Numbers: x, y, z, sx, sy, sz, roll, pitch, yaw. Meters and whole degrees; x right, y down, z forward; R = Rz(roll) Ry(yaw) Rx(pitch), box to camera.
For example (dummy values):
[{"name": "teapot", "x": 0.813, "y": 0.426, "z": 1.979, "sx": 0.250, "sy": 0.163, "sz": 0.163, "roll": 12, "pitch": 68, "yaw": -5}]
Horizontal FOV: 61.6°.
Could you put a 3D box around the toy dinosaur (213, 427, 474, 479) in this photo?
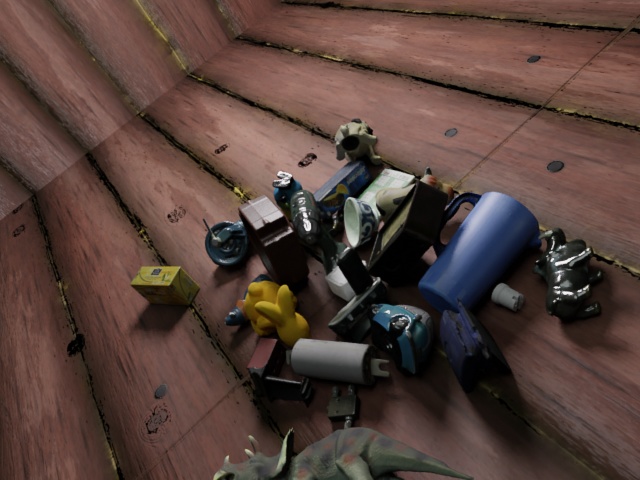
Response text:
[{"name": "toy dinosaur", "x": 0.035, "y": 0.376, "z": 0.890, "sx": 0.405, "sy": 0.131, "sz": 0.192, "roll": -19, "pitch": 40, "yaw": 9}]

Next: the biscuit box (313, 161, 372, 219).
[{"name": "biscuit box", "x": 0.052, "y": -0.134, "z": 1.428, "sx": 0.063, "sy": 0.059, "sz": 0.203, "roll": 0, "pitch": 38, "yaw": 51}]

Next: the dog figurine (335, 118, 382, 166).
[{"name": "dog figurine", "x": 0.094, "y": -0.305, "z": 1.532, "sx": 0.121, "sy": 0.172, "sz": 0.191, "roll": -14, "pitch": 48, "yaw": 7}]

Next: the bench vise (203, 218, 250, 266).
[{"name": "bench vise", "x": -0.228, "y": -0.015, "z": 1.444, "sx": 0.223, "sy": 0.129, "sz": 0.240, "roll": -38, "pitch": -3, "yaw": 7}]

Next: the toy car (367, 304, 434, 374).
[{"name": "toy car", "x": 0.164, "y": 0.175, "z": 1.029, "sx": 0.103, "sy": 0.109, "sz": 0.162, "roll": -19, "pitch": 22, "yaw": -18}]

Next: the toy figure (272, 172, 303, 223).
[{"name": "toy figure", "x": -0.071, "y": -0.101, "z": 1.418, "sx": 0.089, "sy": 0.180, "sz": 0.082, "roll": 37, "pitch": 71, "yaw": 29}]

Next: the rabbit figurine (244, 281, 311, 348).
[{"name": "rabbit figurine", "x": -0.082, "y": 0.164, "z": 1.189, "sx": 0.122, "sy": 0.162, "sz": 0.173, "roll": -33, "pitch": 54, "yaw": -19}]

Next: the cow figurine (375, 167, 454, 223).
[{"name": "cow figurine", "x": 0.218, "y": -0.098, "z": 1.248, "sx": 0.195, "sy": 0.127, "sz": 0.085, "roll": -4, "pitch": 50, "yaw": 36}]

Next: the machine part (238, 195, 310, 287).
[{"name": "machine part", "x": -0.112, "y": 0.004, "z": 1.313, "sx": 0.087, "sy": 0.201, "sz": 0.201, "roll": -30, "pitch": 36, "yaw": -11}]

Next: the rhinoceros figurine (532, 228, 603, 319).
[{"name": "rhinoceros figurine", "x": 0.443, "y": 0.059, "z": 0.969, "sx": 0.112, "sy": 0.073, "sz": 0.190, "roll": -18, "pitch": 41, "yaw": 36}]

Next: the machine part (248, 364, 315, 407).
[{"name": "machine part", "x": -0.080, "y": 0.296, "z": 1.093, "sx": 0.139, "sy": 0.084, "sz": 0.039, "roll": 5, "pitch": 28, "yaw": 25}]

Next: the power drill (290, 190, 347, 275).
[{"name": "power drill", "x": -0.003, "y": -0.004, "z": 1.245, "sx": 0.086, "sy": 0.207, "sz": 0.232, "roll": -34, "pitch": 35, "yaw": 10}]

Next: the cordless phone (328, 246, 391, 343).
[{"name": "cordless phone", "x": 0.059, "y": 0.109, "z": 1.095, "sx": 0.146, "sy": 0.184, "sz": 0.089, "roll": -42, "pitch": 43, "yaw": -11}]

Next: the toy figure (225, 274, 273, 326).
[{"name": "toy figure", "x": -0.172, "y": 0.152, "z": 1.315, "sx": 0.058, "sy": 0.064, "sz": 0.154, "roll": 21, "pitch": 61, "yaw": 29}]

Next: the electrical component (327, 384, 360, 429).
[{"name": "electrical component", "x": 0.043, "y": 0.317, "z": 1.014, "sx": 0.063, "sy": 0.021, "sz": 0.094, "roll": -15, "pitch": 42, "yaw": 23}]

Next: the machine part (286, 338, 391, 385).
[{"name": "machine part", "x": 0.030, "y": 0.238, "z": 1.064, "sx": 0.243, "sy": 0.079, "sz": 0.079, "roll": -1, "pitch": 48, "yaw": 36}]

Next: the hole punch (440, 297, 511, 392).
[{"name": "hole punch", "x": 0.254, "y": 0.186, "z": 0.935, "sx": 0.092, "sy": 0.115, "sz": 0.142, "roll": -32, "pitch": 37, "yaw": 16}]

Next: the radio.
[{"name": "radio", "x": 0.175, "y": -0.007, "z": 1.118, "sx": 0.073, "sy": 0.229, "sz": 0.131, "roll": 24, "pitch": 58, "yaw": -2}]

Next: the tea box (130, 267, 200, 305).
[{"name": "tea box", "x": -0.434, "y": 0.128, "z": 1.503, "sx": 0.170, "sy": 0.098, "sz": 0.068, "roll": -2, "pitch": 49, "yaw": 33}]

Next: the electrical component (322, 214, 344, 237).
[{"name": "electrical component", "x": 0.014, "y": -0.031, "z": 1.390, "sx": 0.102, "sy": 0.045, "sz": 0.078, "roll": -22, "pitch": 41, "yaw": 15}]
